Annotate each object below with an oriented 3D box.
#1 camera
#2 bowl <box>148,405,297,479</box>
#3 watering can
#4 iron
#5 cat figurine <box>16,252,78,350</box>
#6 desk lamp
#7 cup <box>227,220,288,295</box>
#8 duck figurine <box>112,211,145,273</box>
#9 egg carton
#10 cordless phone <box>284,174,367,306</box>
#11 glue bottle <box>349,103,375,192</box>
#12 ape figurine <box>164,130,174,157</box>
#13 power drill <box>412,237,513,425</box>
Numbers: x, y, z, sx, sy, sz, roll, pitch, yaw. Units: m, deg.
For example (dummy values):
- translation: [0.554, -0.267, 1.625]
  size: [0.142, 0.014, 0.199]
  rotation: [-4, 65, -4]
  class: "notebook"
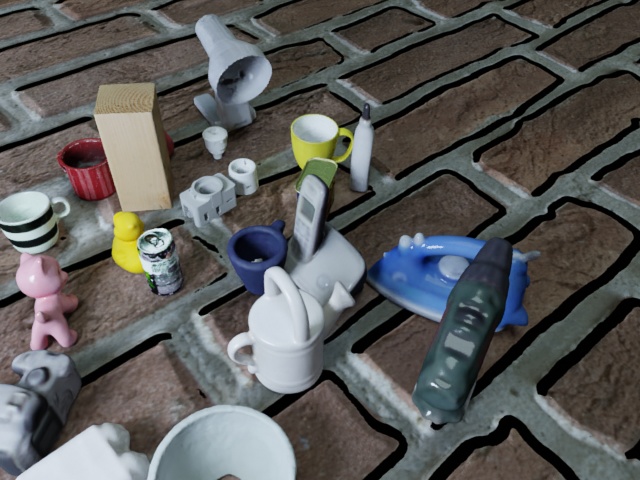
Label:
- translation: [-0.396, 0.203, 0.715]
  size: [0.136, 0.101, 0.143]
  rotation: [8, 46, 5]
  class: "camera"
- translation: [-0.110, 0.284, 0.668]
  size: [0.167, 0.075, 0.167]
  rotation: [1, 46, -1]
  class: "bowl"
- translation: [-0.037, 0.107, 0.758]
  size: [0.100, 0.194, 0.173]
  rotation: [32, 53, 25]
  class: "watering can"
- translation: [0.196, 0.042, 0.866]
  size: [0.258, 0.141, 0.119]
  rotation: [12, 47, 9]
  class: "iron"
- translation: [-0.397, 0.077, 0.823]
  size: [0.067, 0.118, 0.127]
  rotation: [-12, 48, -13]
  class: "cat figurine"
- translation: [-0.188, -0.327, 1.153]
  size: [0.118, 0.214, 0.202]
  rotation: [-24, 52, -23]
  class: "desk lamp"
- translation: [-0.089, 0.030, 0.897]
  size: [0.091, 0.095, 0.118]
  rotation: [22, 49, 18]
  class: "cup"
- translation: [-0.302, -0.004, 0.927]
  size: [0.078, 0.086, 0.104]
  rotation: [-28, 53, -26]
  class: "duck figurine"
- translation: [-0.275, 0.288, 0.661]
  size: [0.151, 0.069, 0.107]
  rotation: [-34, 56, -30]
  class: "egg carton"
- translation: [0.008, 0.003, 0.865]
  size: [0.094, 0.185, 0.147]
  rotation: [-31, 54, -27]
  class: "cordless phone"
- translation: [0.080, -0.175, 1.047]
  size: [0.037, 0.173, 0.078]
  rotation: [8, 46, 6]
  class: "glue bottle"
- translation: [-0.324, -0.196, 1.106]
  size: [0.076, 0.092, 0.077]
  rotation: [-11, 48, -13]
  class: "ape figurine"
- translation: [0.179, 0.133, 0.732]
  size: [0.075, 0.208, 0.230]
  rotation: [20, 49, 17]
  class: "power drill"
